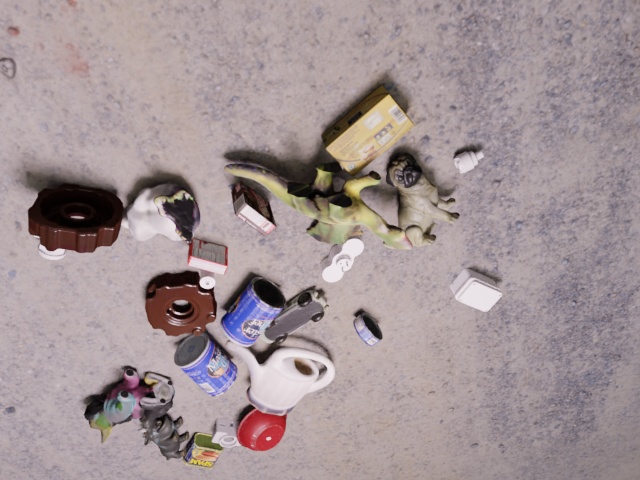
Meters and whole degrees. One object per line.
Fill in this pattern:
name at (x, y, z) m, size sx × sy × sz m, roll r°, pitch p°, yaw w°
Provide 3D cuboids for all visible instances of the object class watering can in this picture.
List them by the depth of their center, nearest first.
watering can at (-0.127, 0.359, 1.375) m, size 0.346 × 0.106 × 0.221 m, roll 19°, pitch 118°, yaw -28°

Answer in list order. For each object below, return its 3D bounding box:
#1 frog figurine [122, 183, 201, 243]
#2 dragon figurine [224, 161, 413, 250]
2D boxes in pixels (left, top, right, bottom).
frog figurine at (-0.339, -0.051, 1.100) m, size 0.158 × 0.125 × 0.135 m, roll -8°, pitch 143°, yaw 40°
dragon figurine at (0.003, -0.056, 1.118) m, size 0.411 × 0.125 × 0.237 m, roll 14°, pitch 146°, yaw 12°
